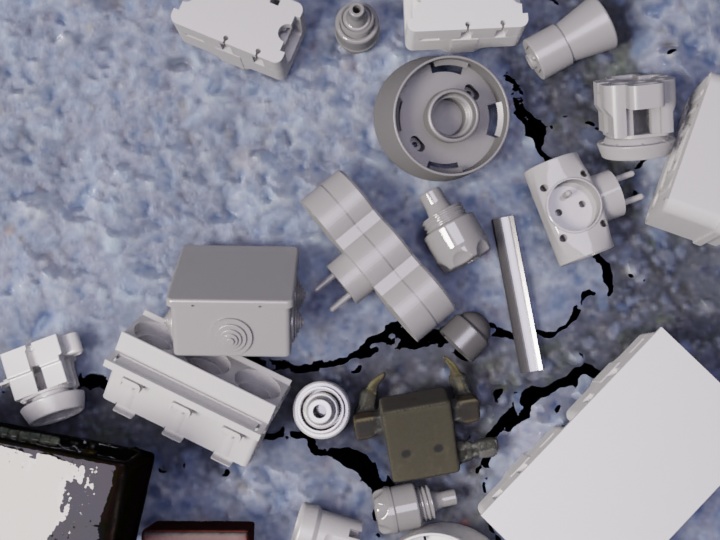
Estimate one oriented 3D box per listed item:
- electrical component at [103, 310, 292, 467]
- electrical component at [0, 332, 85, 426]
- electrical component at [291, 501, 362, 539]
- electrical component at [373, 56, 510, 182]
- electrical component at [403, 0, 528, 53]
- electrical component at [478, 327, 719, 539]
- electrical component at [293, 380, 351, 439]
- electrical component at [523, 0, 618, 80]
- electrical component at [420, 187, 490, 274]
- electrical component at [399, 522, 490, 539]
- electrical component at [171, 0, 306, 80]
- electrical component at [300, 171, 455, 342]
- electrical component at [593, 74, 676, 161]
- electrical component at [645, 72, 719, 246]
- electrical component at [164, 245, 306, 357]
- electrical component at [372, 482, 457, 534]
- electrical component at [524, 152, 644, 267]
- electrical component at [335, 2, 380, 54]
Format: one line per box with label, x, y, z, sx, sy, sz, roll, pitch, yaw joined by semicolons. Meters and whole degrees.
electrical component;-0.121;0.089;0.790;0.121;0.078;0.063;25;113;3
electrical component;-0.235;0.084;0.805;0.066;0.048;0.055;-21;77;-2
electrical component;-0.025;0.197;0.796;0.046;0.040;0.040;16;85;-4
electrical component;0.064;-0.117;0.825;0.099;0.064;0.099;-1;94;-9
electrical component;0.079;-0.199;0.825;0.089;0.055;0.050;-3;84;0
electrical component;0.188;0.146;0.788;0.105;0.060;0.186;44;86;4
electrical component;-0.028;0.103;0.792;0.043;0.062;0.043;0;84;0
electrical component;0.160;-0.176;0.830;0.065;0.044;0.044;-28;85;3
electrical component;0.067;-0.032;0.815;0.043;0.043;0.062;-28;84;-2
electrical component;0.060;0.237;0.790;0.099;0.064;0.099;-2;81;14
electrical component;-0.091;-0.188;0.825;0.089;0.055;0.050;22;85;2
electrical component;0.000;0.000;0.807;0.074;0.052;0.138;-40;85;-3
electrical component;0.207;-0.115;0.810;0.058;0.078;0.057;-6;105;0
electrical component;0.264;-0.080;0.801;0.057;0.078;0.113;20;85;5
electrical component;-0.090;0.023;0.785;0.100;0.099;0.048;1;117;-1
electrical component;0.041;0.174;0.799;0.061;0.035;0.035;-11;84;-4
electrical component;0.175;-0.052;0.815;0.079;0.044;0.077;-20;85;-2
electrical component;-0.002;-0.189;0.821;0.035;0.061;0.035;0;84;0
